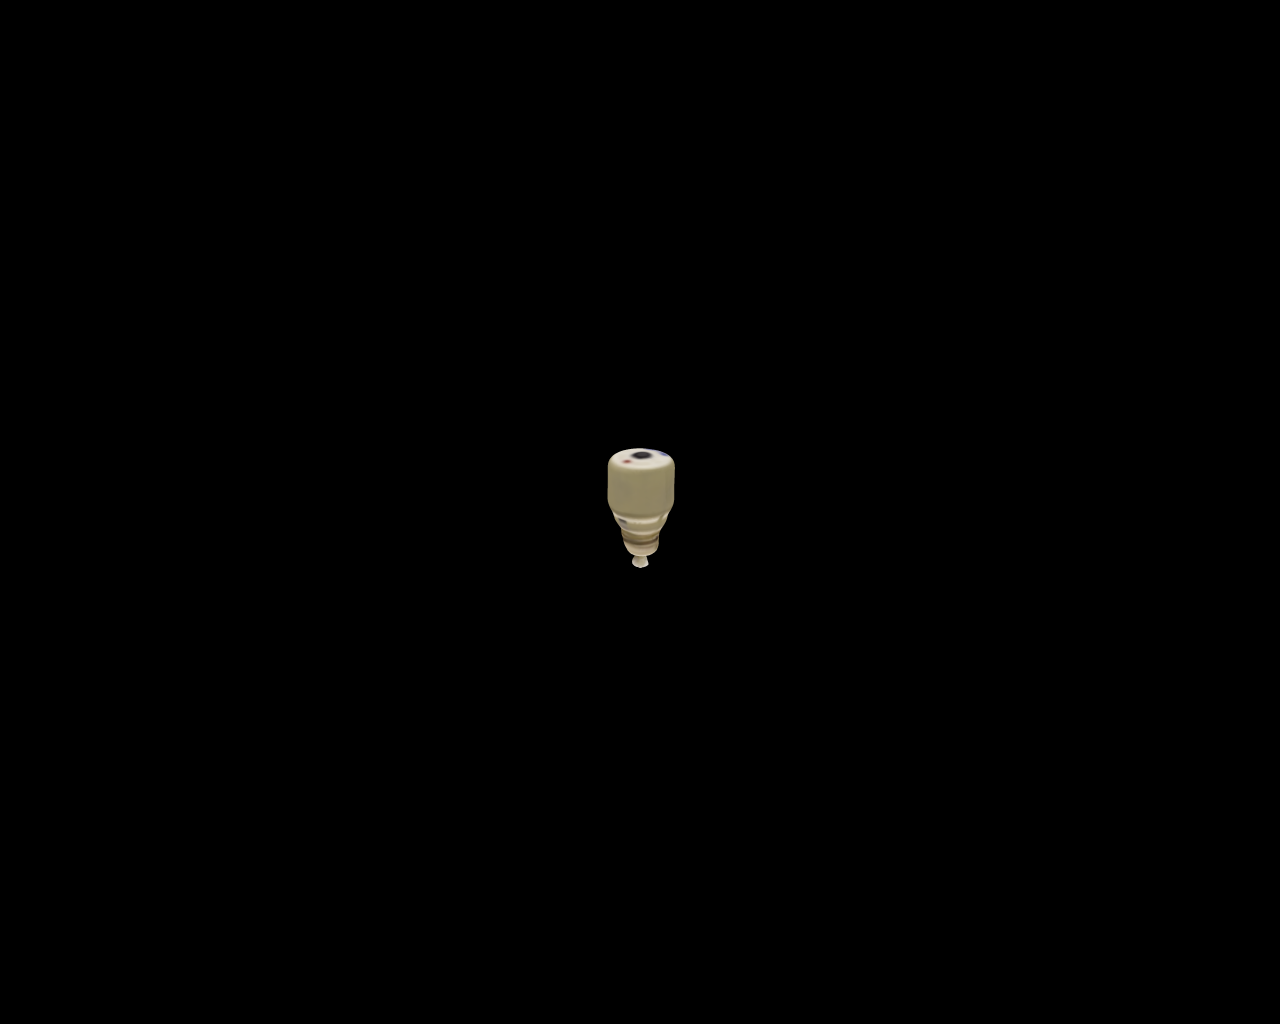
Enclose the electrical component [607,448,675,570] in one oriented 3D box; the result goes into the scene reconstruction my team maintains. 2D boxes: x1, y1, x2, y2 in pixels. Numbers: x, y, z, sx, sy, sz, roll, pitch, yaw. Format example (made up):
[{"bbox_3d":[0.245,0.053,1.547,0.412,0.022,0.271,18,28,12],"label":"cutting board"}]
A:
[{"bbox_3d":[0.001,-0.003,0.650,0.040,0.078,0.040,0,23,0],"label":"electrical component"}]
